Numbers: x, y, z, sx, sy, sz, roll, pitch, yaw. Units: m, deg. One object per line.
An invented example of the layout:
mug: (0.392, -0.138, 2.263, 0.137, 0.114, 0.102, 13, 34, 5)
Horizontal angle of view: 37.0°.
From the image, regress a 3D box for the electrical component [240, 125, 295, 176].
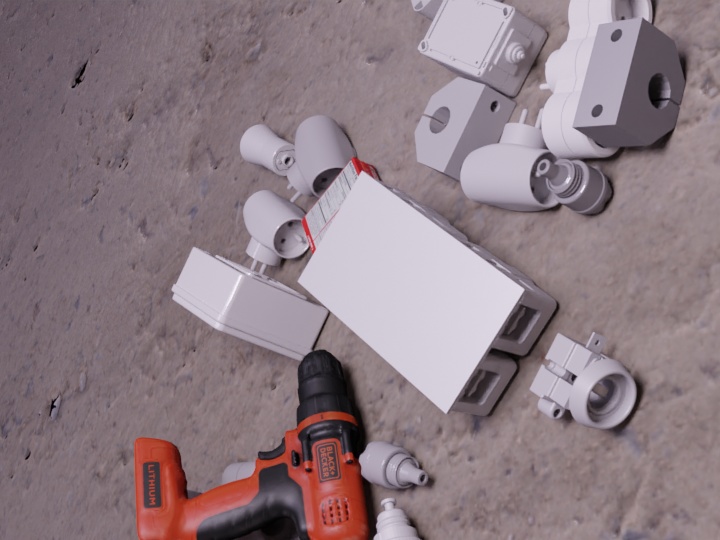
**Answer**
electrical component: (-0.092, -0.123, 1.131, 0.065, 0.044, 0.044, 33, 99, 48)

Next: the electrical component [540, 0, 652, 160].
electrical component: (0.166, -0.149, 0.809, 0.074, 0.052, 0.138, 4, 76, 52)

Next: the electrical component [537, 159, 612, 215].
electrical component: (0.152, -0.063, 0.775, 0.035, 0.061, 0.035, -27, 52, 42)

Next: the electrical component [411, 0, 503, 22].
electrical component: (0.099, -0.273, 0.951, 0.113, 0.057, 0.078, -40, 45, 33)

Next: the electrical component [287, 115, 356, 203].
electrical component: (-0.045, -0.098, 1.054, 0.079, 0.044, 0.077, -44, 43, 28)

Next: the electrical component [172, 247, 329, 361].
electrical component: (-0.104, 0.031, 1.010, 0.109, 0.109, 0.056, 25, 90, 54)

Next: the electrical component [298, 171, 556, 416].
electrical component: (0.050, 0.017, 0.835, 0.186, 0.060, 0.105, 40, 104, 38)

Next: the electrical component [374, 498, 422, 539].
electrical component: (0.029, 0.210, 0.809, 0.040, 0.040, 0.078, -40, 44, 32)

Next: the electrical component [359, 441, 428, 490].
electrical component: (0.029, 0.155, 0.842, 0.061, 0.035, 0.035, 9, 80, 50)

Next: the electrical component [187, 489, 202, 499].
electrical component: (-0.148, 0.239, 0.974, 0.055, 0.089, 0.050, -56, 38, 15)

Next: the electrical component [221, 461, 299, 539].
electrical component: (-0.087, 0.217, 0.940, 0.059, 0.054, 0.095, -16, 60, 47)

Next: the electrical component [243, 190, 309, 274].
electrical component: (-0.090, -0.030, 1.078, 0.077, 0.043, 0.079, 42, 112, 52)

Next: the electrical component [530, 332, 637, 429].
electrical component: (0.151, 0.076, 0.719, 0.066, 0.048, 0.055, -64, 29, 5)

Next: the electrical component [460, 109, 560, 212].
electrical component: (0.125, -0.089, 0.838, 0.077, 0.043, 0.079, 10, 80, 53)

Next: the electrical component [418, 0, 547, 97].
electrical component: (0.109, -0.187, 0.898, 0.096, 0.061, 0.061, 35, 100, 45)
